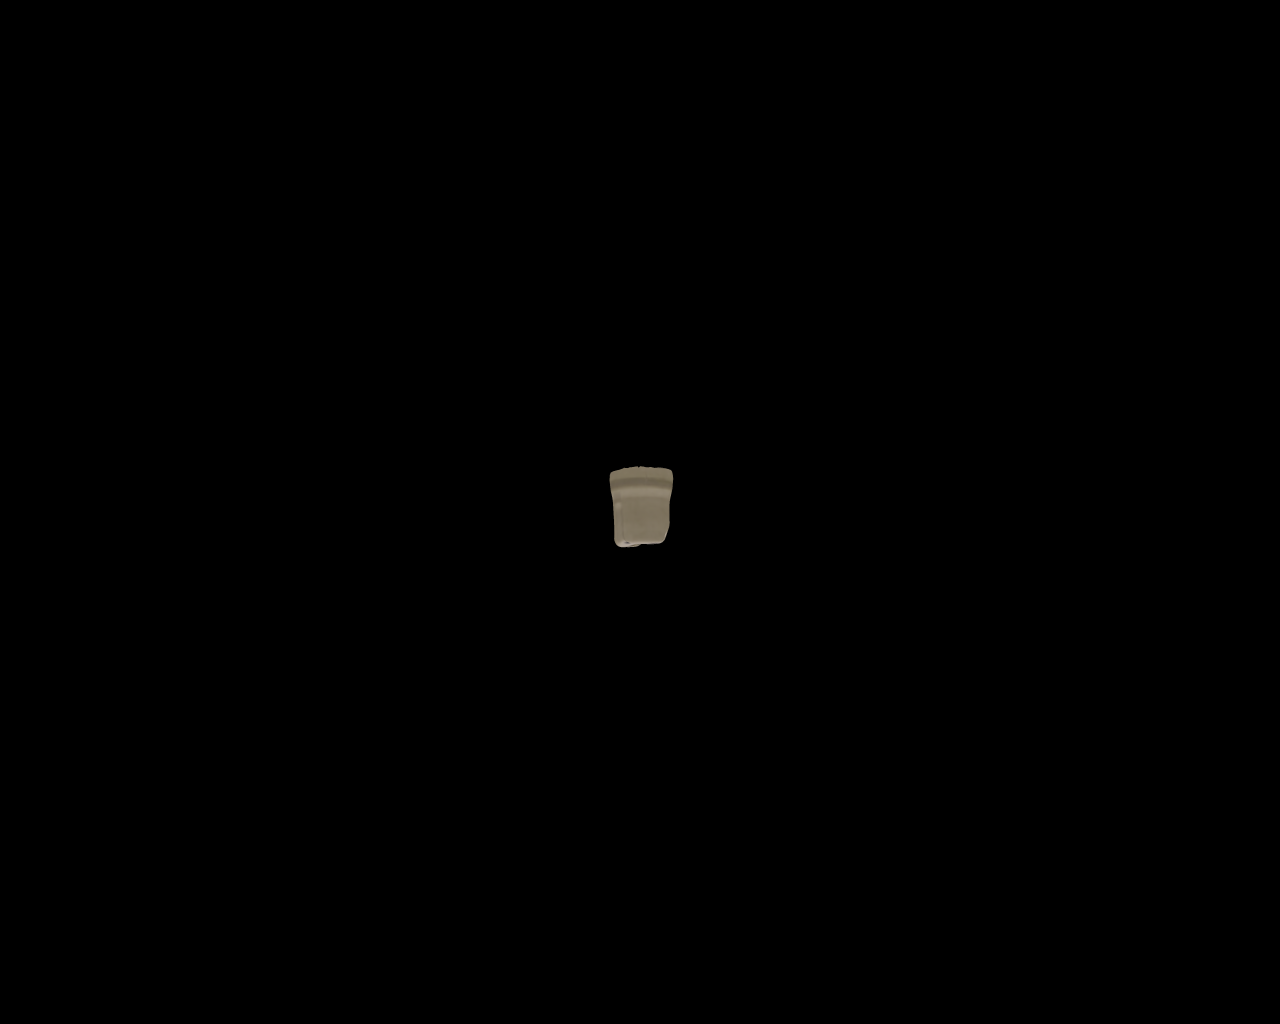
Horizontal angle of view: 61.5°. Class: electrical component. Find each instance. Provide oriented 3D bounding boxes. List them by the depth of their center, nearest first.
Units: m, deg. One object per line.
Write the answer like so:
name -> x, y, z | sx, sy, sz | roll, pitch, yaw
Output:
electrical component -> 0.001, -0.003, 0.650 | 0.040, 0.046, 0.040 | 0, -9, 0
